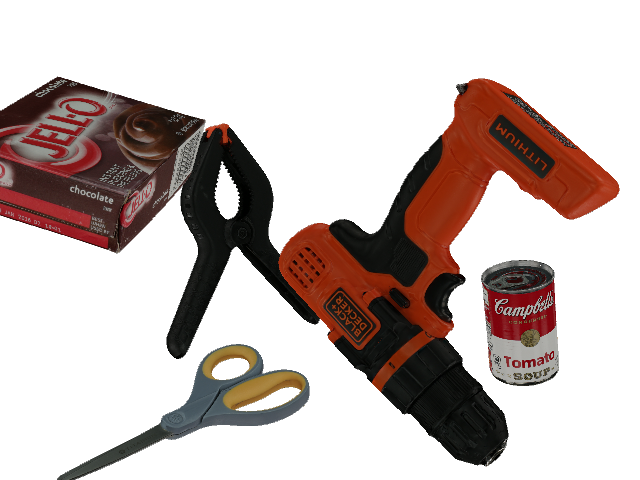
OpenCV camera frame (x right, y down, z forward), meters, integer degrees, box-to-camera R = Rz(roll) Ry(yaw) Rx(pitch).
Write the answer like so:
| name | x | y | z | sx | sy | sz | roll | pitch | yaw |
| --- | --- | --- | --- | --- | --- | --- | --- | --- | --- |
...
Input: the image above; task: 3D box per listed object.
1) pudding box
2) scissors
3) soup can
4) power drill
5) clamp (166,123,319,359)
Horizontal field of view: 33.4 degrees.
| name | x | y | z | sx | sy | sz | roll | pitch | yaw |
| --- | --- | --- | --- | --- | --- | --- | --- | --- | --- |
| pudding box | -0.120 | -0.042 | 0.545 | 0.090 | 0.039 | 0.113 | 18 | 25 | 6 |
| scissors | -0.106 | 0.121 | 0.783 | 0.201 | 0.016 | 0.096 | -12 | 34 | -23 |
| soup can | 0.191 | 0.079 | 1.018 | 0.068 | 0.102 | 0.068 | -7 | 22 | 3 |
| power drill | 0.085 | 0.014 | 0.631 | 0.184 | 0.188 | 0.057 | 46 | 19 | 17 |
| clamp | -0.073 | -0.002 | 0.993 | 0.164 | 0.210 | 0.036 | -3 | 0 | -37 |
